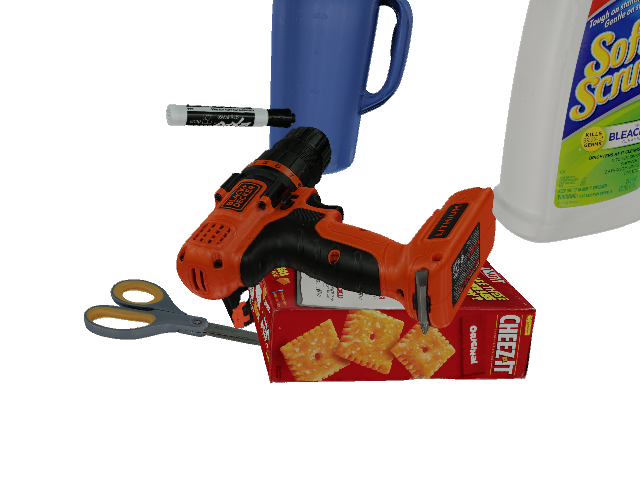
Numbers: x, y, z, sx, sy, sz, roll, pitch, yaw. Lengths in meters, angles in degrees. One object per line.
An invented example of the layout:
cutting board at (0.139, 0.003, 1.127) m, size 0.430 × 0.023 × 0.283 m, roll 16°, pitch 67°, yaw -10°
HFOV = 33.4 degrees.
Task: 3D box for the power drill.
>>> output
power drill at (0.020, -0.013, 0.728) m, size 0.188 × 0.057 × 0.184 m, roll 10°, pitch 41°, yaw 25°

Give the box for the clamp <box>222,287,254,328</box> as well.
clamp at (-0.060, 0.038, 1.257) m, size 0.120 × 0.039 × 0.171 m, roll -2°, pitch 40°, yaw 10°

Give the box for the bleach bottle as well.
bleach bottle at (0.162, -0.126, 0.647) m, size 0.102 × 0.251 × 0.068 m, roll -11°, pitch 31°, yaw -17°

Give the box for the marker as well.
marker at (-0.081, -0.114, 0.984) m, size 0.121 × 0.020 × 0.020 m, roll -1°, pitch 0°, yaw -21°

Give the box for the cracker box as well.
cracker box at (0.052, 0.060, 0.912) m, size 0.213 × 0.072 × 0.164 m, roll 1°, pitch 18°, yaw -11°

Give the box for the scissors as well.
scissors at (-0.125, 0.072, 1.036) m, size 0.201 × 0.016 × 0.096 m, roll 3°, pitch 32°, yaw -4°

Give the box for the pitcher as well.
pitcher at (0.010, -0.206, 1.292) m, size 0.144 × 0.243 × 0.149 m, roll -9°, pitch 30°, yaw -27°
